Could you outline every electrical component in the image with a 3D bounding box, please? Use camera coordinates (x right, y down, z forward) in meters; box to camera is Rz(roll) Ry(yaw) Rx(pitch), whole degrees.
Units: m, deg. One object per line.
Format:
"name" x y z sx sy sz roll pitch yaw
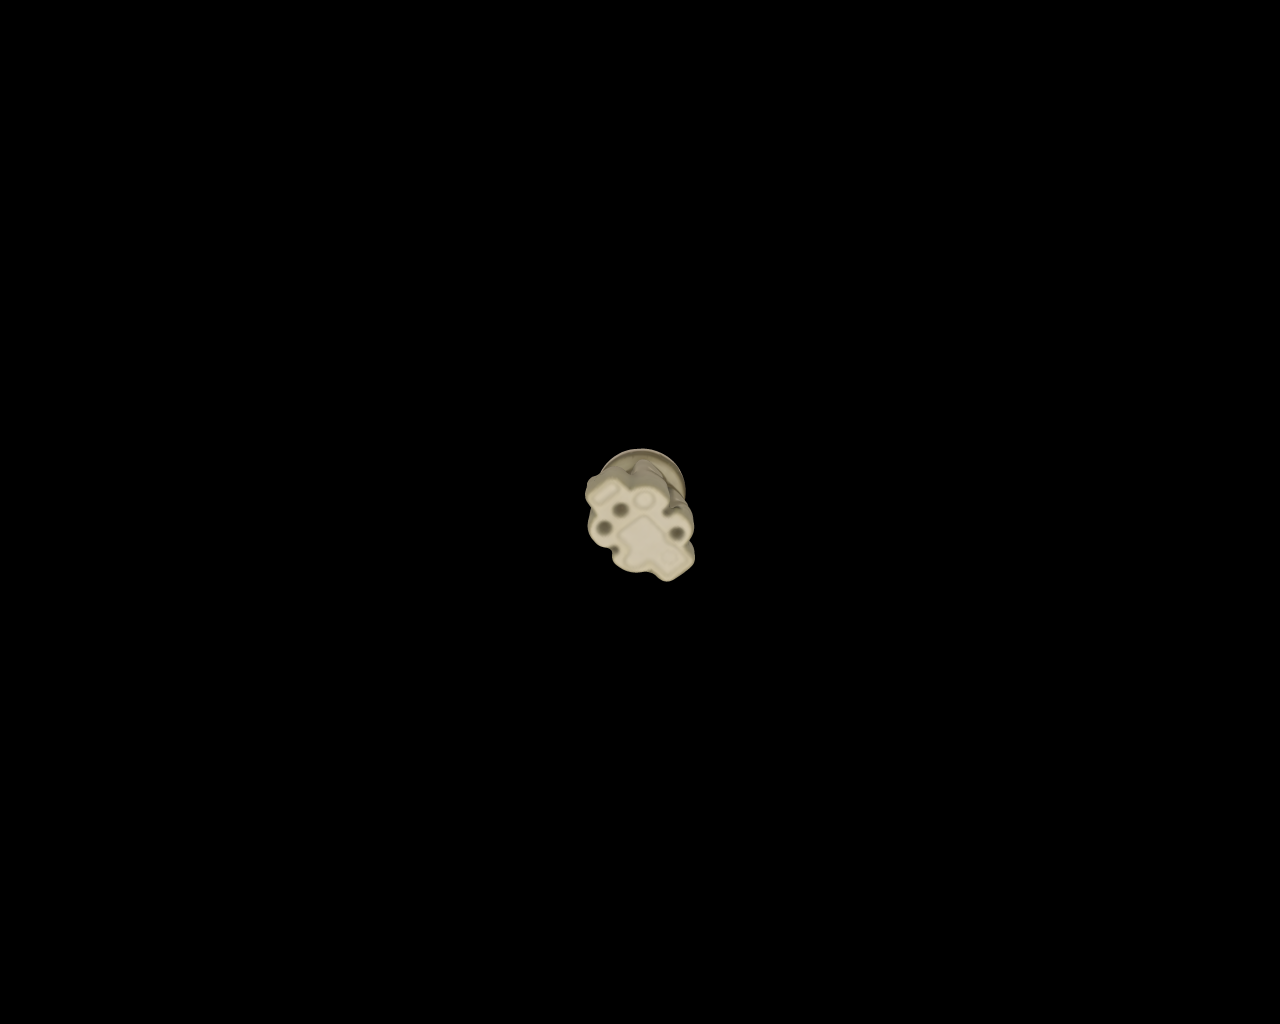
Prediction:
"electrical component" 0.001 -0.003 0.650 0.058 0.078 0.057 -36 24 18
